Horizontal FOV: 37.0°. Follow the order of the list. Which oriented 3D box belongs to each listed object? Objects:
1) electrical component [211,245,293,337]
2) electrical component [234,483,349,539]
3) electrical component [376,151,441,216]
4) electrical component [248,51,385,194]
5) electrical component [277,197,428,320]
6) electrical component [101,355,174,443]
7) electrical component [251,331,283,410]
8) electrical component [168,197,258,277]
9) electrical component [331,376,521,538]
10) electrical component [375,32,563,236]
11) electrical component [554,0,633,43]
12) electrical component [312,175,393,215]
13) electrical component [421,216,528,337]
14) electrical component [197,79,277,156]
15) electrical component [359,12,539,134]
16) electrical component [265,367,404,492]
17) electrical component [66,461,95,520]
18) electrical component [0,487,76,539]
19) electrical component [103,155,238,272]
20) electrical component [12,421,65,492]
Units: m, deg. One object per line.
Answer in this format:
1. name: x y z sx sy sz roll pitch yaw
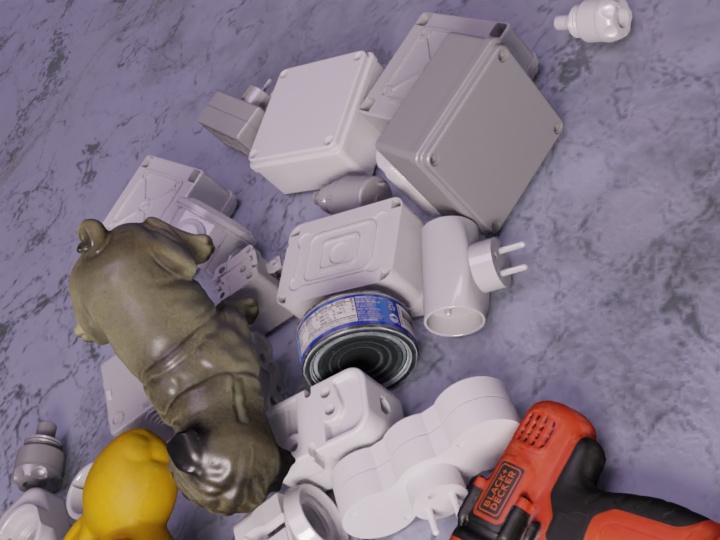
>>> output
1. electrical component: -0.084 0.016 0.890 0.081 0.064 0.042 -35 42 18
2. electrical component: -0.045 0.183 0.734 0.057 0.058 0.078 -39 41 17
3. electrical component: 0.042 -0.081 0.836 0.043 0.081 0.043 -23 47 28
4. electrical component: -0.032 -0.130 0.957 0.109 0.056 0.108 -4 58 40
5. electrical component: 0.000 0.000 0.831 0.113 0.057 0.078 -14 52 34
6. electrical component: -0.169 0.097 0.911 0.100 0.048 0.099 -35 43 11
7. electrical component: -0.099 0.094 0.850 0.057 0.058 0.078 -24 47 23
8. electrical component: -0.136 -0.027 0.957 0.080 0.080 0.051 25 84 48
9. electrical component: 0.047 0.135 0.691 0.138 0.052 0.073 -36 42 16
10. electrical component: 0.083 -0.099 0.791 0.056 0.109 0.108 25 79 46
11. electrical component: 0.178 -0.194 0.836 0.061 0.035 0.035 9 67 48
12. electrical component: -0.009 -0.059 0.896 0.078 0.040 0.040 6 65 44
13. electrical component: 0.082 0.000 0.767 0.079 0.044 0.077 -17 54 25
14. electrical component: -0.103 -0.154 1.046 0.083 0.047 0.075 29 82 49
15. electrical component: 0.072 -0.149 0.879 0.109 0.056 0.108 24 78 48
16. electrical component: -0.017 0.117 0.757 0.095 0.059 0.053 -29 45 23
17. electrical component: -0.206 0.188 0.881 0.055 0.047 0.055 -23 47 28
18. electrical component: -0.261 0.230 0.889 0.054 0.059 0.095 -44 41 7
19. electrical component: -0.189 -0.047 1.035 0.109 0.056 0.108 19 74 47
20. electrical component: -0.288 0.168 0.972 0.043 0.043 0.062 -23 46 27
